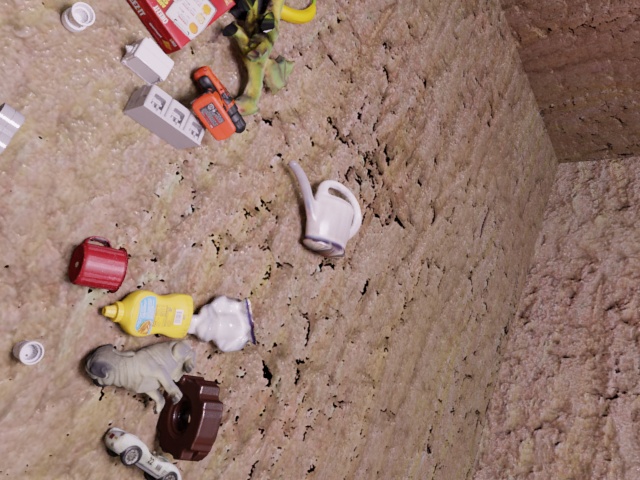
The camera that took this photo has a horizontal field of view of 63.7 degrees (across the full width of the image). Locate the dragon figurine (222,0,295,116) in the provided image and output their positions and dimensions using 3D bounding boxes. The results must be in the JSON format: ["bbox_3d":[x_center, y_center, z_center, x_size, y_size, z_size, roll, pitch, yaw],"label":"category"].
[{"bbox_3d":[-0.129,-0.497,1.332,0.415,0.123,0.239,-63,159,-15],"label":"dragon figurine"}]

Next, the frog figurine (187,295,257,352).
[{"bbox_3d":[-0.239,0.202,1.222,0.160,0.124,0.136,-8,106,-12],"label":"frog figurine"}]

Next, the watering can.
[{"bbox_3d":[0.004,-0.074,1.475,0.344,0.104,0.227,27,70,-45],"label":"watering can"}]
